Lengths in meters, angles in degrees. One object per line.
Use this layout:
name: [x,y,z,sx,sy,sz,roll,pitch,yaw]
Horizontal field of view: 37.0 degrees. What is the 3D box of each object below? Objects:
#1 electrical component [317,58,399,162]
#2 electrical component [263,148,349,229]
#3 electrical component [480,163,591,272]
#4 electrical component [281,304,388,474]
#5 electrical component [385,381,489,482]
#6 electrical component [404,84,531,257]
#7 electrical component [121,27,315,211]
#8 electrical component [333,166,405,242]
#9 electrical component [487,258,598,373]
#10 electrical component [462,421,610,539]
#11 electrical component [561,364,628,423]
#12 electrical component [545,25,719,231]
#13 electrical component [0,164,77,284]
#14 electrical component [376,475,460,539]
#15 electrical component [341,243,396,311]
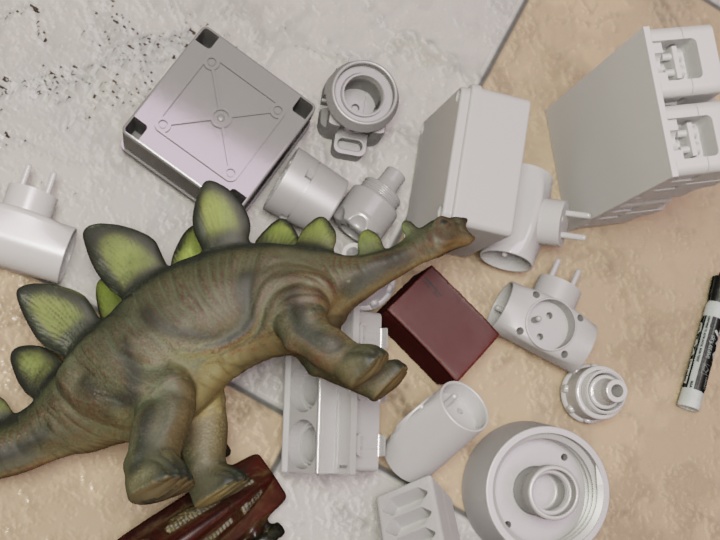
electrical component: [-0.001,-0.131,0.848,0.058,0.057,0.078,10,79,-10]
electrical component: [-0.041,-0.059,0.830,0.047,0.055,0.055,31,76,-9]
electrical component: [0.142,-0.039,0.852,0.079,0.043,0.077,9,71,21]
electrical component: [-0.019,0.089,0.801,0.063,0.079,0.121,9,78,-39]
electrical component: [0.066,0.116,0.817,0.044,0.077,0.079,49,38,11]
electrical component: [0.081,-0.073,0.829,0.056,0.109,0.108,12,79,-12]
electrical component: [-0.108,-0.108,0.823,0.109,0.056,0.108,36,76,-4]
electrical component: [0.011,-0.053,0.844,0.043,0.043,0.062,37,75,-3]
electrical component: [0.152,0.030,0.858,0.077,0.044,0.079,28,77,-6]
electrical component: [0.138,0.169,0.824,0.108,0.060,0.108,2,81,-11]
electrical component: [0.189,0.096,0.845,0.048,0.062,0.048,2,81,-11]
electrical component: [0.211,-0.102,0.818,0.060,0.186,0.105,-7,82,-12]
electrical component: [-0.247,-0.039,0.791,0.077,0.043,0.079,18,78,-8]
electrical component: [0.053,0.205,0.801,0.047,0.065,0.076,-26,131,15]
electrical component: [0.000,0.000,0.820,0.048,0.062,0.048,-4,65,9]
